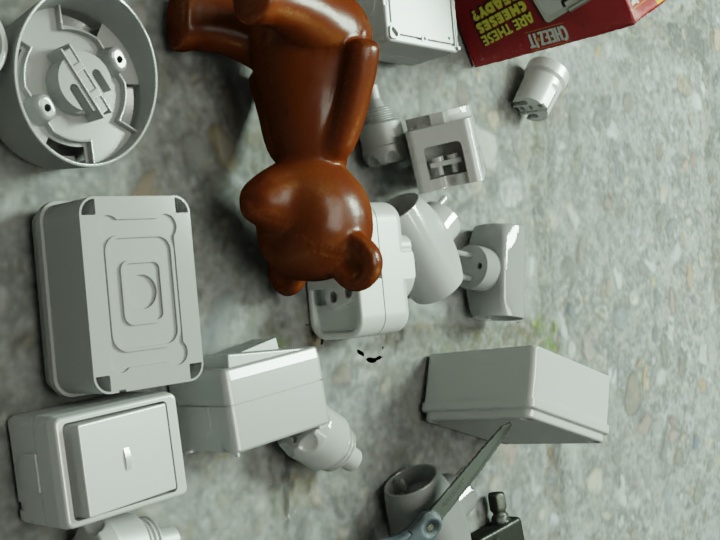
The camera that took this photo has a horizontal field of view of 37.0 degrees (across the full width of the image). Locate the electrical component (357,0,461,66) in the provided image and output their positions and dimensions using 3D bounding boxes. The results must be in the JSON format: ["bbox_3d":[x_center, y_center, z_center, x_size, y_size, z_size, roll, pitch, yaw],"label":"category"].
[{"bbox_3d":[0.031,-0.194,0.824,0.096,0.061,0.061,-2,86,-45],"label":"electrical component"}]

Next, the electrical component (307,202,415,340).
[{"bbox_3d":[0.000,0.000,0.777,0.059,0.054,0.095,-4,89,-45],"label":"electrical component"}]

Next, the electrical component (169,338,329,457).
[{"bbox_3d":[-0.067,0.078,0.695,0.096,0.062,0.061,-11,93,-45],"label":"electrical component"}]

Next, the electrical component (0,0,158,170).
[{"bbox_3d":[-0.165,-0.107,0.616,0.099,0.064,0.099,6,81,-44],"label":"electrical component"}]

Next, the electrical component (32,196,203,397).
[{"bbox_3d":[-0.143,0.014,0.630,0.078,0.057,0.113,-5,89,-45],"label":"electrical component"}]

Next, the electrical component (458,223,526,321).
[{"bbox_3d":[0.104,0.000,0.888,0.079,0.043,0.077,10,78,-44],"label":"electrical component"}]

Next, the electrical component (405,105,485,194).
[{"bbox_3d":[0.066,-0.094,0.830,0.089,0.050,0.055,-50,128,-78],"label":"electrical component"}]

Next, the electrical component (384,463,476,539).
[{"bbox_3d":[0.062,0.183,0.826,0.079,0.044,0.077,-36,111,-41],"label":"electrical component"}]

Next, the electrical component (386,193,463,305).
[{"bbox_3d":[0.053,-0.027,0.841,0.079,0.043,0.077,-50,119,-37],"label":"electrical component"}]

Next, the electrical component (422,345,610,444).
[{"bbox_3d":[0.125,0.101,0.853,0.109,0.109,0.056,23,67,-41],"label":"electrical component"}]

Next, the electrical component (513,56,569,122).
[{"bbox_3d":[0.162,-0.162,0.969,0.040,0.040,0.046,43,63,-33],"label":"electrical component"}]

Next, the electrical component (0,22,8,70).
[{"bbox_3d":[-0.220,-0.116,0.568,0.045,0.055,0.045,6,81,-45],"label":"electrical component"}]

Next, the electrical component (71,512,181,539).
[{"bbox_3d":[-0.135,0.164,0.631,0.062,0.043,0.043,0,85,-46],"label":"electrical component"}]

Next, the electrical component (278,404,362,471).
[{"bbox_3d":[-0.024,0.120,0.748,0.062,0.043,0.043,40,59,-36],"label":"electrical component"}]

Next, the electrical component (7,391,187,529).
[{"bbox_3d":[-0.142,0.106,0.618,0.096,0.061,0.061,-8,92,-45],"label":"electrical component"}]

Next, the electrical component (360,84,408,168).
[{"bbox_3d":[0.015,-0.110,0.818,0.035,0.035,0.061,-16,94,-45],"label":"electrical component"}]
